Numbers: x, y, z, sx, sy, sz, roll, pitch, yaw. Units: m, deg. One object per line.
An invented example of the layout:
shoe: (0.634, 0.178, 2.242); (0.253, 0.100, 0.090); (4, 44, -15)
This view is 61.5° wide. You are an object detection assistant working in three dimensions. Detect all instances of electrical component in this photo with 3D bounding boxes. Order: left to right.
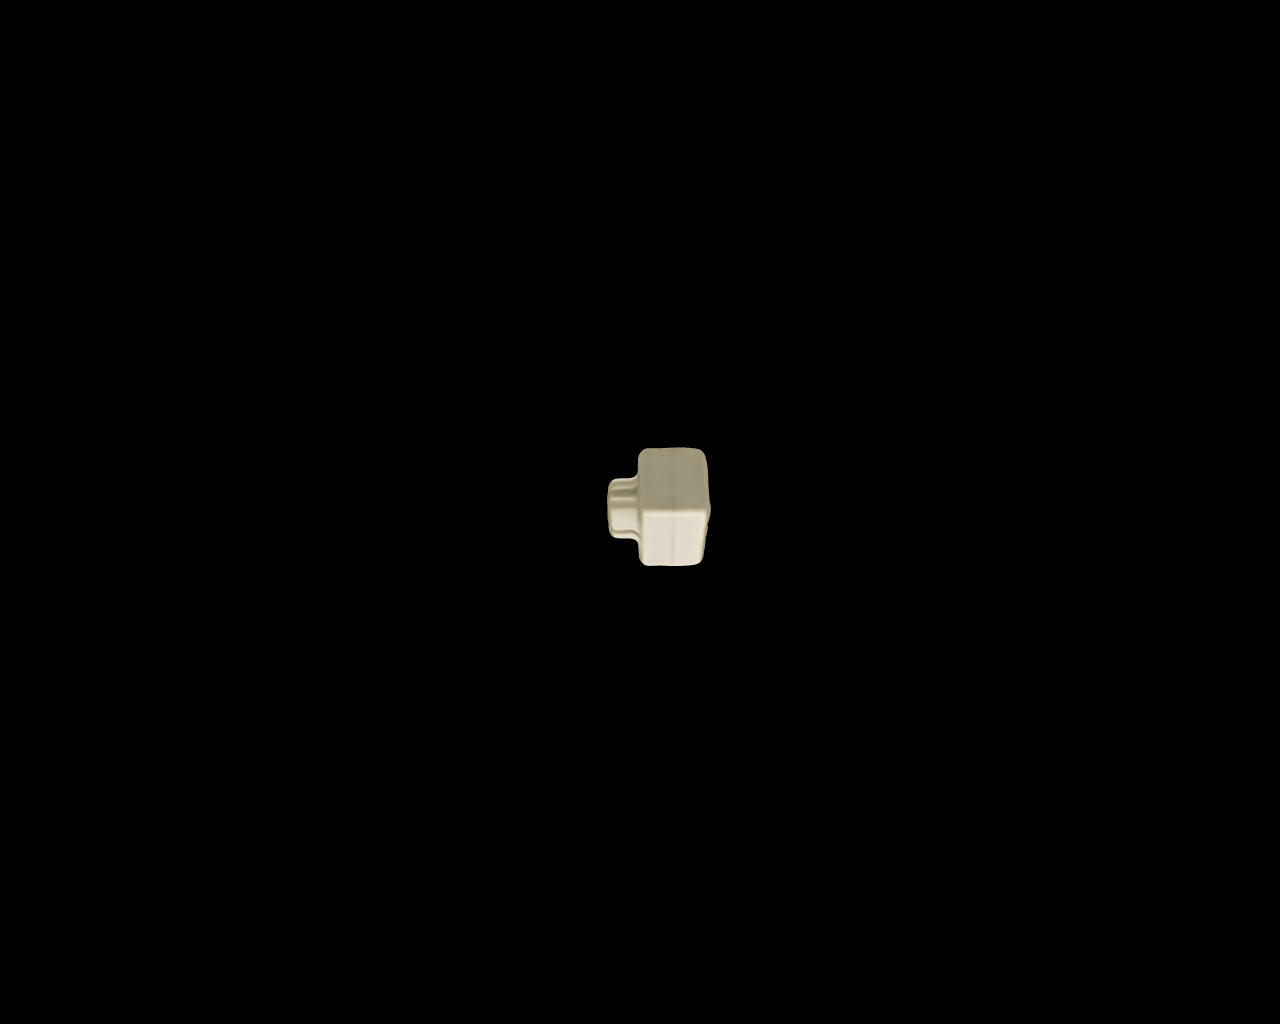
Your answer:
electrical component: (0.001, -0.003, 0.650); (0.077, 0.047, 0.065); (0, -32, 0)
